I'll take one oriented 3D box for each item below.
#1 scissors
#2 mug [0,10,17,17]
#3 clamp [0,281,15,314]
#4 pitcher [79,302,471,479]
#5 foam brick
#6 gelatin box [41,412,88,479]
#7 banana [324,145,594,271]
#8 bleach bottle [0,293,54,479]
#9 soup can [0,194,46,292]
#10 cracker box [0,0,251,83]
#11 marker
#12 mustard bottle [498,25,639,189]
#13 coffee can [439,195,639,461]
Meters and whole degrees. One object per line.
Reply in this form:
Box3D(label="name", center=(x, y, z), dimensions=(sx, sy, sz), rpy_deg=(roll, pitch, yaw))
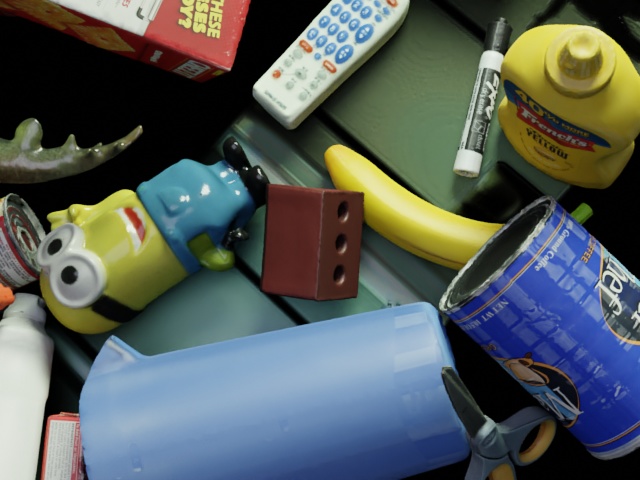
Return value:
Box3D(label="scissors", center=(0.114, 0.111, 0.665), dimensions=(0.096, 0.202, 0.016), rpy_deg=(-39, 52, -23))
Box3D(label="mug", center=(-0.247, -0.237, 0.837), dimensions=(0.093, 0.081, 0.117), rpy_deg=(18, 83, 12))
Box3D(label="clamp", center=(-0.304, 0.038, 0.748), dimensions=(0.171, 0.039, 0.120), rpy_deg=(-15, 95, 4))
Box3D(label="pitcher", center=(-0.024, 0.131, 0.711), dimensions=(0.243, 0.149, 0.145), rpy_deg=(-14, 45, 3))
Box3D(label="foam brick", center=(-0.005, 0.001, 0.750), dimensions=(0.051, 0.052, 0.078), rpy_deg=(6, 94, 37))
Box3D(label="gelatin box", center=(-0.168, 0.168, 0.749), dimensions=(0.030, 0.073, 0.089), rpy_deg=(2, 79, 9))
Box3D(label="banana", center=(0.089, -0.014, 0.764), dimensions=(0.198, 0.037, 0.069), rpy_deg=(15, 61, 10))
Box3D(label="bleach bottle", center=(-0.222, 0.152, 0.731), dimensions=(0.068, 0.103, 0.251), rpy_deg=(14, 60, -19))
Box3D(label="soup can", center=(-0.261, 0.017, 0.797), dimensions=(0.102, 0.068, 0.068), rpy_deg=(-24, 76, 5))
Box3D(label="cracker box", center=(-0.151, -0.228, 0.776), dimensions=(0.213, 0.072, 0.164), rpy_deg=(18, 81, -23))
Box3D(label="marker", center=(0.120, -0.106, 0.783), dimensions=(0.020, 0.020, 0.121), rpy_deg=(12, 81, 11))
Box3D(label="mustard bottle", center=(0.161, -0.090, 0.683), dimensions=(0.096, 0.191, 0.058), rpy_deg=(37, 86, 14))
Box3D(label="coffee can", center=(0.162, 0.055, 0.682), dimensions=(0.140, 0.103, 0.103), rpy_deg=(43, 88, -3))
